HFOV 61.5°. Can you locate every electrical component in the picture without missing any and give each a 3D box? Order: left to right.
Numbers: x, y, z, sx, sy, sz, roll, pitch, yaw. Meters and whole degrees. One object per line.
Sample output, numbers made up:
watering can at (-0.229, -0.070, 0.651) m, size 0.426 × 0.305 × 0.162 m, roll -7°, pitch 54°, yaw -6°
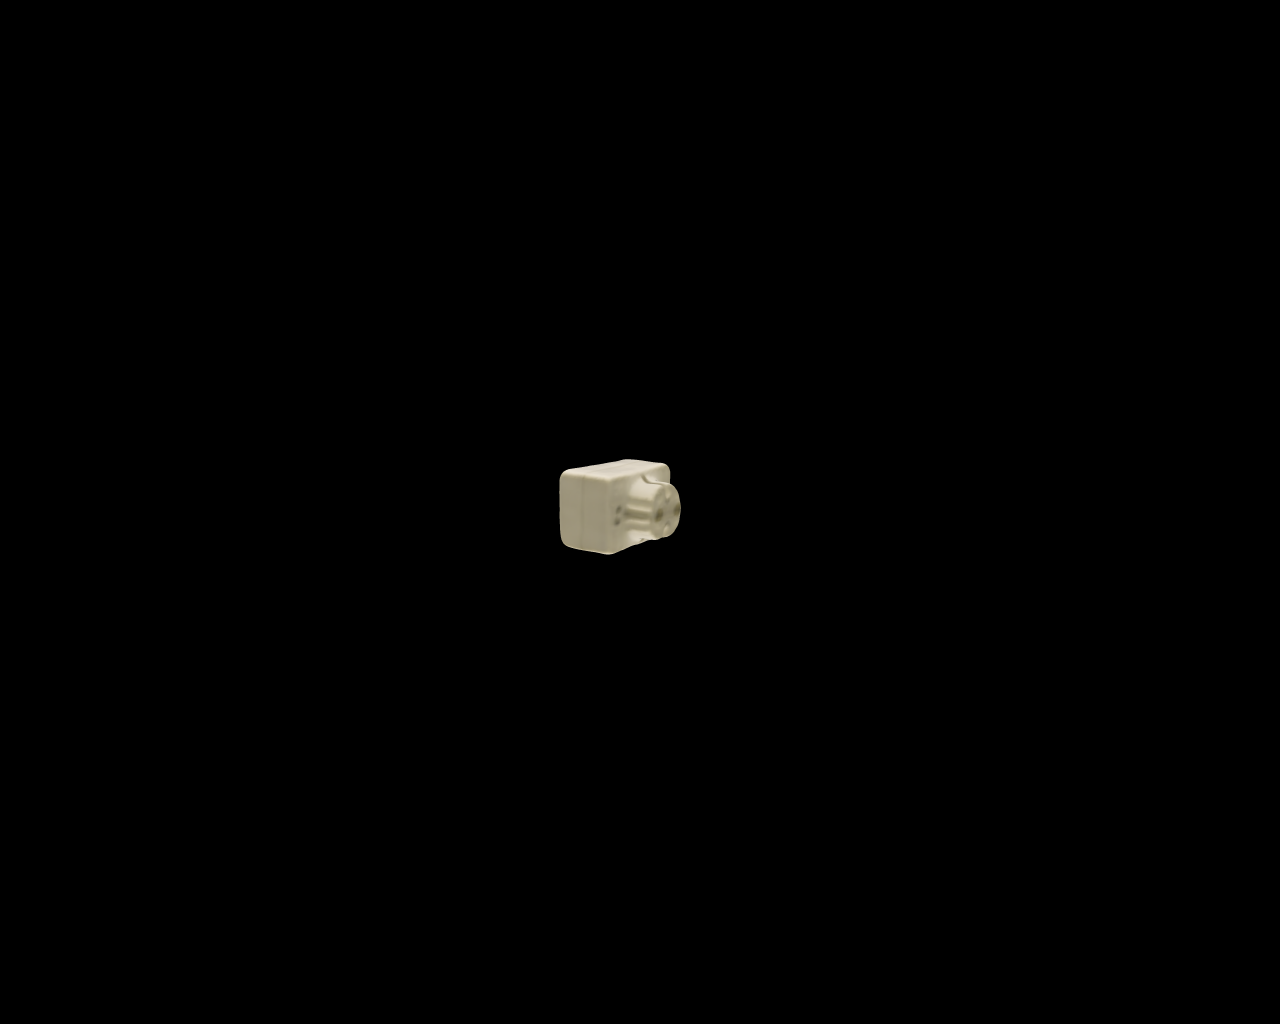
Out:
electrical component at (0.001, -0.003, 0.650) m, size 0.077 × 0.047 × 0.066 m, roll 8°, pitch 14°, yaw 35°
